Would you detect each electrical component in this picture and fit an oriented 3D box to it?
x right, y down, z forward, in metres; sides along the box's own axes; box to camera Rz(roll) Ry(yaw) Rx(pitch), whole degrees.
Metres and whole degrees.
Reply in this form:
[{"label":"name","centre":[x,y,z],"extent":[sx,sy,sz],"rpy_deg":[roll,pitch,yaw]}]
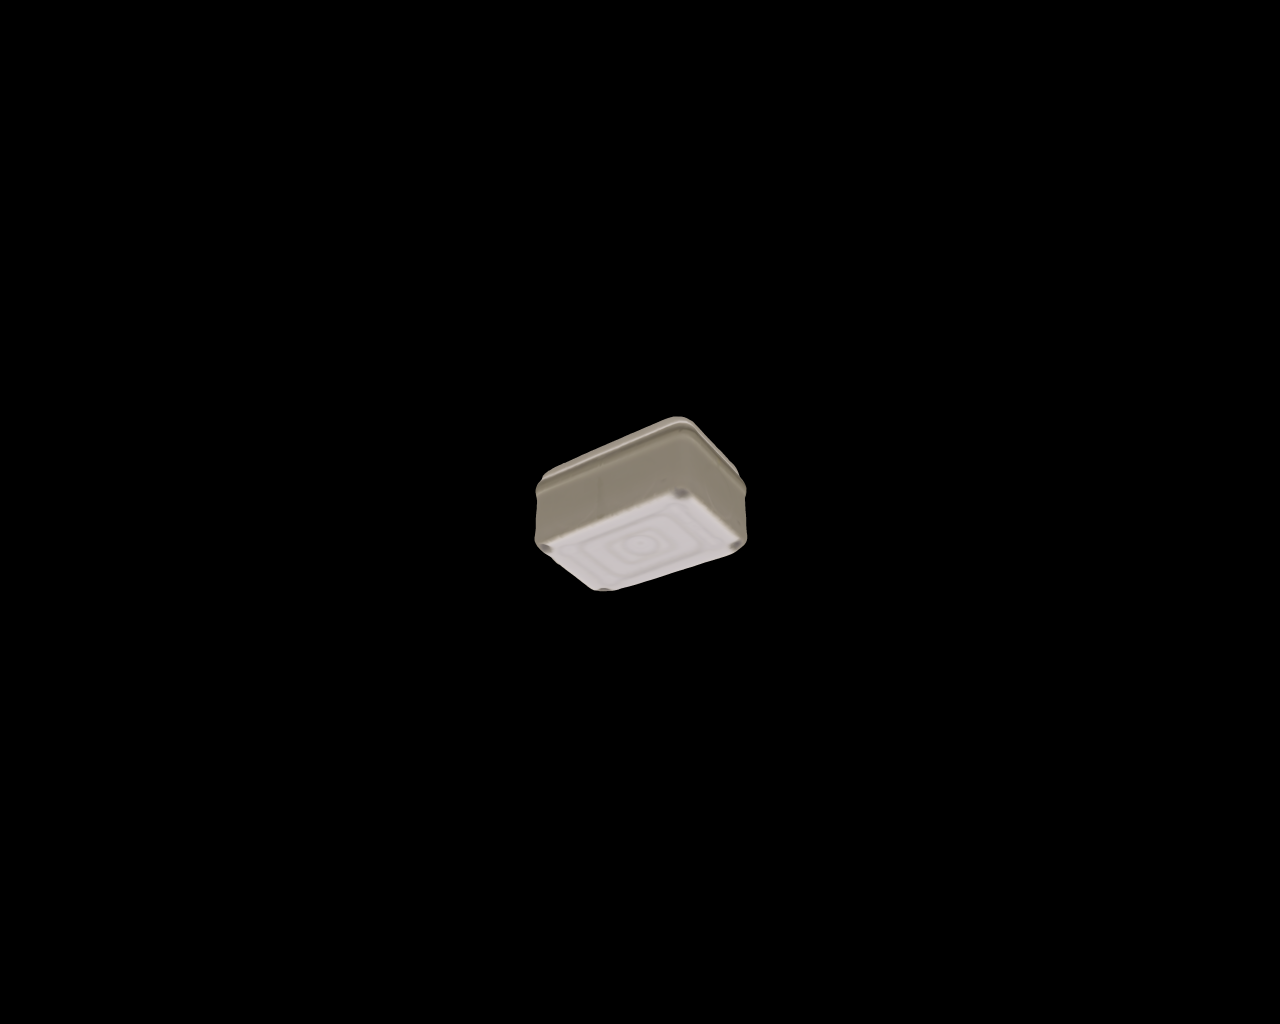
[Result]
[{"label":"electrical component","centre":[0.001,-0.003,0.650],"extent":[0.113,0.057,0.078],"rpy_deg":[-21,-40,26]}]
